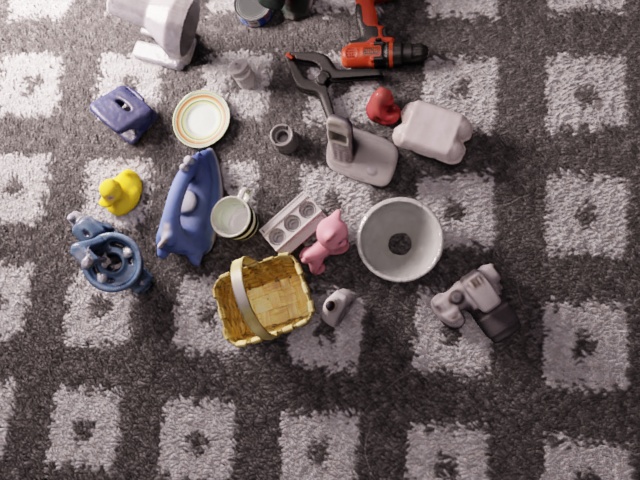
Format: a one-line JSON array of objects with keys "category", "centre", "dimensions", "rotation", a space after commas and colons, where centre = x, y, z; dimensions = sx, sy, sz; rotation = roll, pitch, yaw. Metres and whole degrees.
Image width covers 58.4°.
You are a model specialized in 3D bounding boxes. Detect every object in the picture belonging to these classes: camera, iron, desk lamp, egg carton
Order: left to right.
[{"category": "desk lamp", "centre": [-0.334, -0.444, 1.199], "dimensions": [0.203, 0.214, 0.118], "rotation": [17, 84, 11]}, {"category": "iron", "centre": [-0.274, -0.085, 1.171], "dimensions": [0.118, 0.141, 0.258], "rotation": [10, 83, 10]}, {"category": "egg carton", "centre": [0.227, -0.217, 1.155], "dimensions": [0.150, 0.069, 0.107], "rotation": [20, 85, 11]}, {"category": "camera", "centre": [0.300, 0.132, 1.074], "dimensions": [0.143, 0.101, 0.136], "rotation": [-35, 78, 2]}]

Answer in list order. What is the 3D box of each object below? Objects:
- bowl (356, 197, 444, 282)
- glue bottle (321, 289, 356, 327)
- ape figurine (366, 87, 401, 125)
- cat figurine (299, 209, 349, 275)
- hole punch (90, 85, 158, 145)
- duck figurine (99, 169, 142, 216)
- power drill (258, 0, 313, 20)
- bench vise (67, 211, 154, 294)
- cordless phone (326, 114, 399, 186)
[{"category": "bowl", "centre": [0.158, 0.004, 1.128], "dimensions": [0.167, 0.075, 0.167], "rotation": [-1, 81, 8]}, {"category": "glue bottle", "centre": [0.029, 0.125, 1.078], "dimensions": [0.037, 0.173, 0.078], "rotation": [33, 87, 12]}, {"category": "ape figurine", "centre": [0.129, -0.279, 1.167], "dimensions": [0.076, 0.092, 0.078], "rotation": [-6, 80, 8]}, {"category": "cat figurine", "centre": [0.010, 0.004, 1.128], "dimensions": [0.128, 0.118, 0.067], "rotation": [-44, 78, 0]}, {"category": "hole punch", "centre": [-0.428, -0.283, 1.250], "dimensions": [0.108, 0.091, 0.101], "rotation": [40, 89, 12]}, {"category": "duck figurine", "centre": [-0.435, -0.108, 1.227], "dimensions": [0.077, 0.086, 0.104], "rotation": [27, 86, 12]}, {"category": "power drill", "centre": [-0.063, -0.565, 1.180], "dimensions": [0.075, 0.208, 0.230], "rotation": [14, 84, 11]}, {"category": "bench vise", "centre": [-0.452, 0.027, 1.140], "dimensions": [0.207, 0.220, 0.121], "rotation": [27, 86, 12]}, {"category": "cordless phone", "centre": [0.079, -0.180, 1.112], "dimensions": [0.147, 0.185, 0.094], "rotation": [18, 84, 11]}]
